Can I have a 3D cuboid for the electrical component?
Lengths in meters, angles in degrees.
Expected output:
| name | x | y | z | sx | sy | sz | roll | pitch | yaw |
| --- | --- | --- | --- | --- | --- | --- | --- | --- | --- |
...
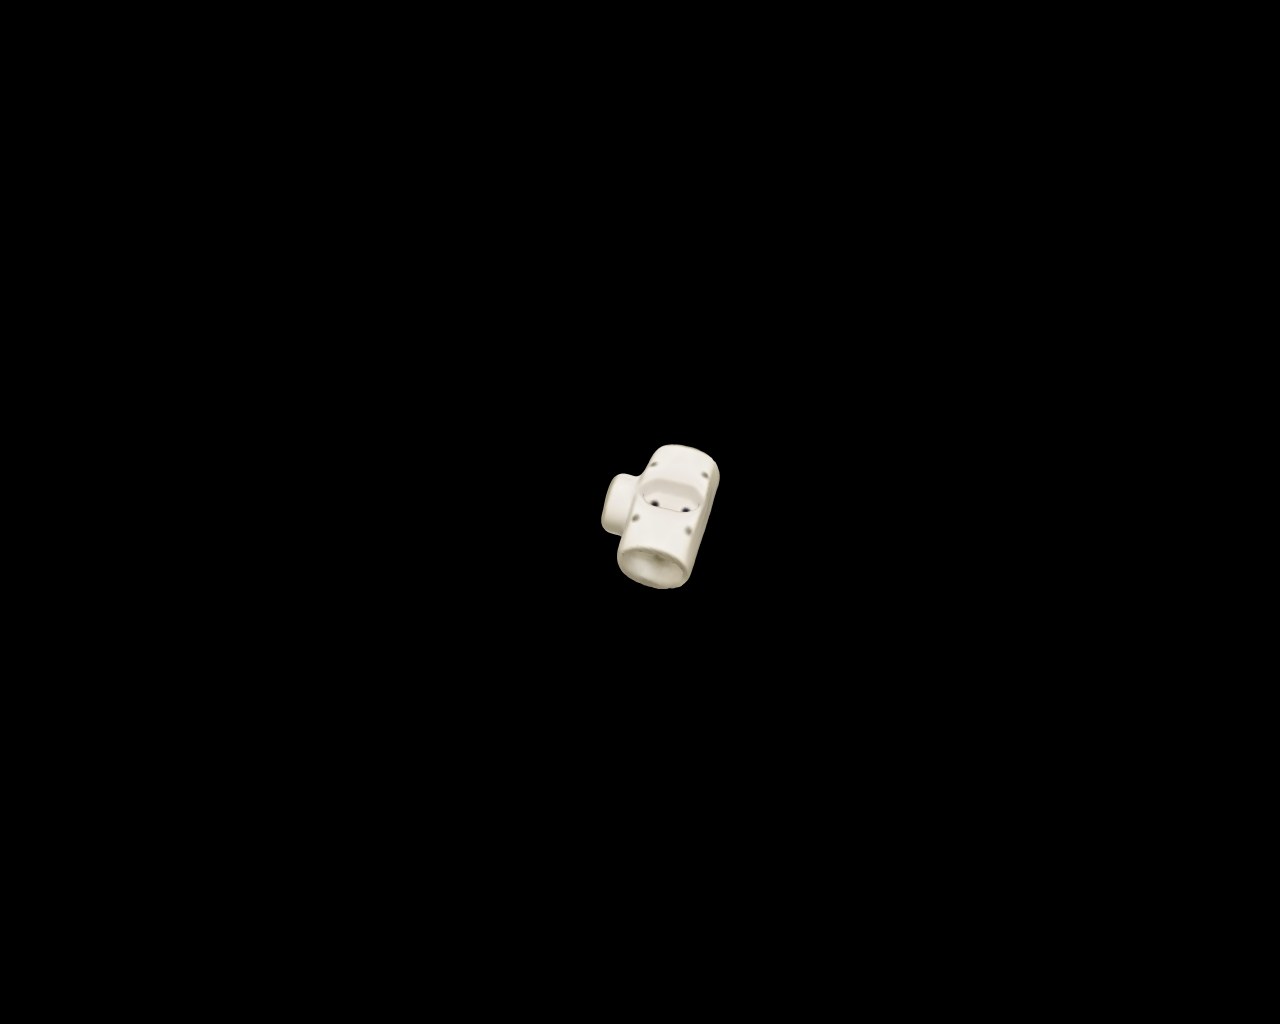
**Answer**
| name | x | y | z | sx | sy | sz | roll | pitch | yaw |
| --- | --- | --- | --- | --- | --- | --- | --- | --- | --- |
| electrical component | 0.001 | -0.003 | 0.650 | 0.079 | 0.077 | 0.043 | 15 | -32 | 9 |
